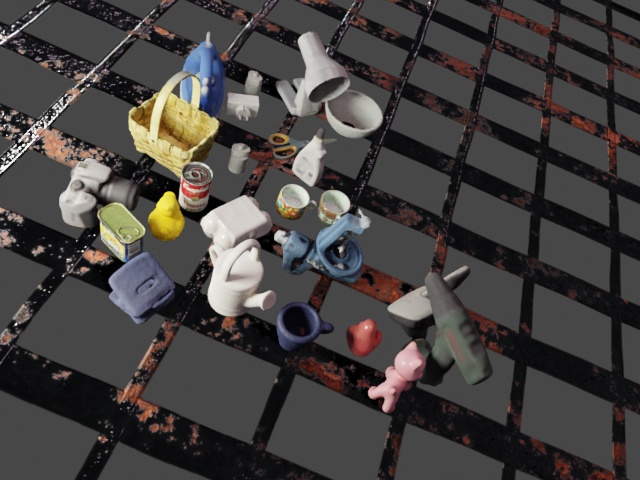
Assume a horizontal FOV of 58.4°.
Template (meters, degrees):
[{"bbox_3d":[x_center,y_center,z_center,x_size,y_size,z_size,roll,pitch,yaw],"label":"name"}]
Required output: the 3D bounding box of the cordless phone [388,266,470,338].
[{"bbox_3d":[0.243,0.121,1.257,0.148,0.185,0.094,-28,68,-33],"label":"cordless phone"}]

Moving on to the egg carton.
[{"bbox_3d":[-0.186,-0.035,1.295,0.151,0.069,0.107,-32,70,-34],"label":"egg carton"}]

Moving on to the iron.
[{"bbox_3d":[-0.297,-0.410,1.481,0.119,0.141,0.258,4,54,-16],"label":"iron"}]

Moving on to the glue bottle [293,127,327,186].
[{"bbox_3d":[-0.015,-0.213,1.415,0.078,0.173,0.037,41,53,12],"label":"glue bottle"}]

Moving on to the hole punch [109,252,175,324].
[{"bbox_3d":[-0.347,0.094,1.132,0.101,0.091,0.109,39,53,10],"label":"hole punch"}]

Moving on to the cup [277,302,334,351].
[{"bbox_3d":[-0.037,0.188,1.169,0.118,0.095,0.091,9,53,-13],"label":"cup"}]

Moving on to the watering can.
[{"bbox_3d":[-0.157,0.070,1.149,0.173,0.194,0.101,28,51,2],"label":"watering can"}]

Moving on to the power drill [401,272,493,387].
[{"bbox_3d":[0.251,0.207,1.183,0.076,0.208,0.229,-19,63,-29],"label":"power drill"}]

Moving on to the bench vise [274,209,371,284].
[{"bbox_3d":[0.013,0.014,1.232,0.208,0.219,0.121,1,55,-18],"label":"bench vise"}]

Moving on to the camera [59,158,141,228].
[{"bbox_3d":[-0.464,-0.102,1.226,0.137,0.100,0.143,15,52,-8],"label":"camera"}]

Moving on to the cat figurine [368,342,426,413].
[{"bbox_3d":[0.168,0.274,1.164,0.067,0.117,0.128,38,52,10],"label":"cat figurine"}]

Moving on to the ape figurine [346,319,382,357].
[{"bbox_3d":[0.096,0.200,1.209,0.078,0.092,0.076,27,51,2],"label":"ape figurine"}]

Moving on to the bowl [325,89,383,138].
[{"bbox_3d":[0.088,-0.340,1.606,0.168,0.074,0.167,9,53,-13],"label":"bowl"}]

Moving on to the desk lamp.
[{"bbox_3d":[-0.024,-0.435,1.547,0.118,0.213,0.203,-16,62,-28],"label":"desk lamp"}]

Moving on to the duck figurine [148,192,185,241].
[{"bbox_3d":[-0.333,-0.057,1.249,0.078,0.086,0.104,8,53,-13],"label":"duck figurine"}]
